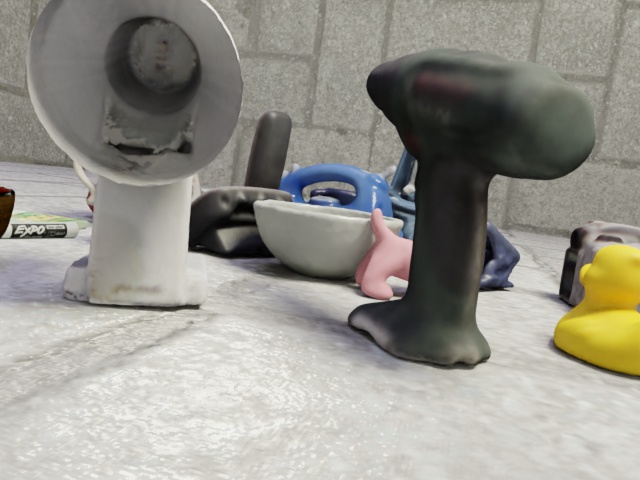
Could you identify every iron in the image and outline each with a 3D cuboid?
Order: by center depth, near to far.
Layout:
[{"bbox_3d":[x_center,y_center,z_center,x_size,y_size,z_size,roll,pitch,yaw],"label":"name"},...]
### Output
[{"bbox_3d":[0.002,-0.059,0.905,0.257,0.141,0.119,10,6,23],"label":"iron"}]

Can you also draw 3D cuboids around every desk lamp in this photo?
[{"bbox_3d":[-0.124,-0.062,0.407,0.118,0.213,0.203,6,6,-13],"label":"desk lamp"}]

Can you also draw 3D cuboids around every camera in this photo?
[{"bbox_3d":[0.353,0.035,0.638,0.136,0.101,0.143,8,6,7],"label":"camera"}]

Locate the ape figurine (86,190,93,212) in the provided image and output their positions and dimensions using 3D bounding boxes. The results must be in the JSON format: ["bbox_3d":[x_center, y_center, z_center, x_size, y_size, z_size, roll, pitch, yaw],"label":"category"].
[{"bbox_3d":[-0.328,-0.079,0.915,0.078,0.092,0.076,6,6,-11],"label":"ape figurine"}]

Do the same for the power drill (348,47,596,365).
[{"bbox_3d":[0.078,-0.032,0.398,0.076,0.208,0.229,5,6,-23],"label":"power drill"}]

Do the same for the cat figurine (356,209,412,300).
[{"bbox_3d":[0.105,0.000,0.571,0.128,0.118,0.067,6,6,-11],"label":"cat figurine"}]

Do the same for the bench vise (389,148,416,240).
[{"bbox_3d":[0.148,-0.099,1.103,0.122,0.220,0.206,3,7,-38],"label":"bench vise"}]

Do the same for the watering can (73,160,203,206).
[{"bbox_3d":[-0.266,-0.116,0.849,0.173,0.194,0.100,3,8,-41],"label":"watering can"}]

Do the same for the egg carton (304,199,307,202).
[{"bbox_3d":[-0.087,-0.053,1.082,0.150,0.069,0.107,7,6,-4],"label":"egg carton"}]

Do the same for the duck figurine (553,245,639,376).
[{"bbox_3d":[0.221,0.047,0.423,0.077,0.086,0.104,7,6,-3],"label":"duck figurine"}]

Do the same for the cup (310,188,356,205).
[{"bbox_3d":[0.034,-0.044,1.030,0.118,0.095,0.091,5,6,-23],"label":"cup"}]

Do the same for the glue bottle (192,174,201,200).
[{"bbox_3d":[-0.237,-0.115,0.982,0.037,0.173,0.078,13,8,43],"label":"glue bottle"}]

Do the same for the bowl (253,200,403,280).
[{"bbox_3d":[0.006,0.002,0.637,0.167,0.075,0.167,8,6,-1],"label":"bowl"}]

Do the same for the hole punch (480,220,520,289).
[{"bbox_3d":[0.184,0.010,0.715,0.101,0.091,0.108,3,8,-40],"label":"hole punch"}]

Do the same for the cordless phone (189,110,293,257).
[{"bbox_3d":[-0.096,-0.075,0.716,0.093,0.185,0.148,12,7,34],"label":"cordless phone"}]
